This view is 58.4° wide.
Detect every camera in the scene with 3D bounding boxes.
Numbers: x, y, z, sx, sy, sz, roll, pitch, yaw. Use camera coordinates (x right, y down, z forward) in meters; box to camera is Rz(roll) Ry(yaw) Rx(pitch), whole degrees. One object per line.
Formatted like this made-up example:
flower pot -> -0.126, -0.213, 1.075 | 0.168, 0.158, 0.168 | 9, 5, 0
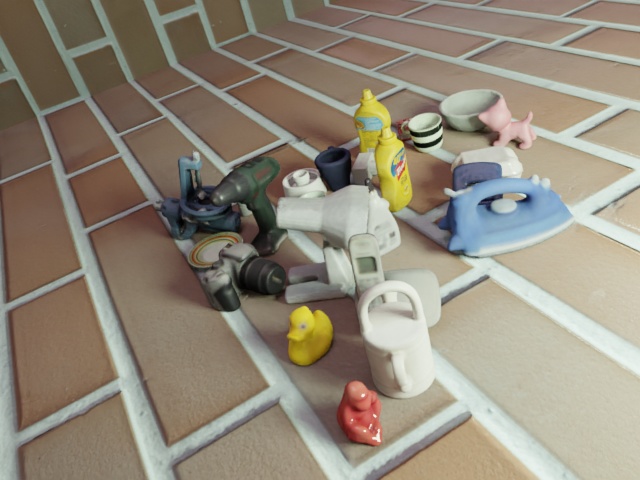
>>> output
camera -> -0.149, 0.069, 1.149 | 0.136, 0.101, 0.143 | 13, 43, 36

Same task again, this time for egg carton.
egg carton -> 0.373, -0.159, 1.288 | 0.150, 0.069, 0.107 | -10, 34, 9

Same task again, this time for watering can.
watering can -> 0.109, 0.134, 0.865 | 0.101, 0.194, 0.172 | -23, 34, -10

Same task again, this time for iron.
iron -> 0.357, -0.064, 1.094 | 0.258, 0.142, 0.118 | -13, 34, 4

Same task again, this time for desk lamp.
desk lamp -> 0.010, 0.004, 1.076 | 0.203, 0.214, 0.118 | -10, 34, 10

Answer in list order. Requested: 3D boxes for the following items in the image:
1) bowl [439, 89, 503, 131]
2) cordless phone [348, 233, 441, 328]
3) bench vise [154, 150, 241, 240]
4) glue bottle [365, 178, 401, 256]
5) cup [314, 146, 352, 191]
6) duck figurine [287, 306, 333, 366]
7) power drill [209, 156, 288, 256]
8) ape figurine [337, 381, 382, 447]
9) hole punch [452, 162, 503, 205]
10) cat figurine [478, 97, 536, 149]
bowl -> 0.403, -0.336, 1.526 | 0.167, 0.075, 0.167 | -11, 34, 8
cordless phone -> 0.123, 0.067, 0.964 | 0.147, 0.185, 0.094 | -9, 35, 11
bench vise -> -0.311, -0.100, 1.352 | 0.207, 0.220, 0.121 | -12, 34, 6
glue bottle -> 0.112, -0.049, 1.145 | 0.078, 0.173, 0.037 | -26, 35, -14
cup -> 0.039, -0.176, 1.429 | 0.091, 0.095, 0.117 | -14, 34, 4
duck figurine -> -0.023, 0.152, 0.991 | 0.077, 0.086, 0.105 | 7, 40, 30
power drill -> -0.144, -0.073, 1.254 | 0.075, 0.209, 0.230 | 2, 38, 25
ape figurine -> 0.056, 0.242, 0.824 | 0.075, 0.092, 0.078 | 15, 45, 38
hole punch -> 0.335, -0.105, 1.208 | 0.108, 0.091, 0.101 | -3, 36, 19
cat figurine -> 0.456, -0.288, 1.396 | 0.127, 0.118, 0.067 | 6, 40, 30
